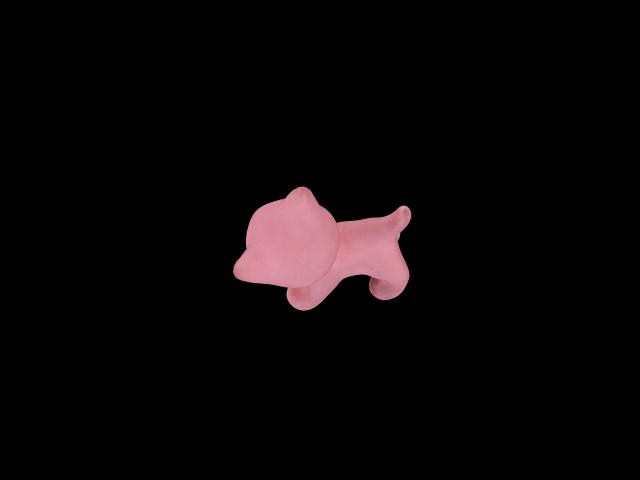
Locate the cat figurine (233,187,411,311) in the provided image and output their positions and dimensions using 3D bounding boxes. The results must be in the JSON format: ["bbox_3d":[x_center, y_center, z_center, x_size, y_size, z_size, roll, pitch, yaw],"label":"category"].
[{"bbox_3d":[0.004,0.001,0.400,0.128,0.118,0.067,-11,66,-5],"label":"cat figurine"}]
